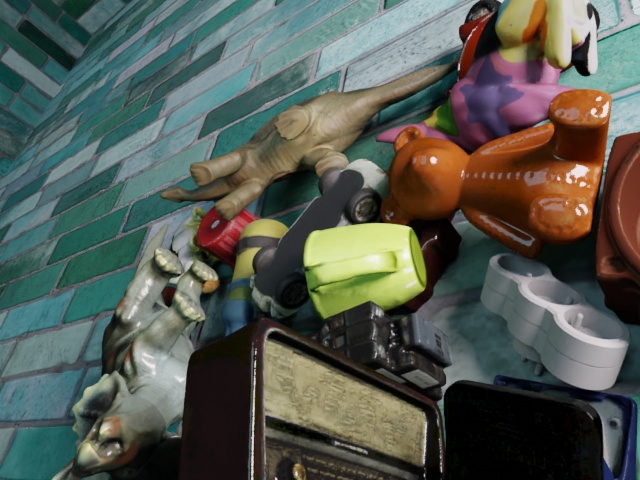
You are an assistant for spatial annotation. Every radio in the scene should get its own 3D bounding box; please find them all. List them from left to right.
[{"bbox_3d":[0.009,0.160,0.390,0.073,0.229,0.131,-28,46,33],"label":"radio"}]

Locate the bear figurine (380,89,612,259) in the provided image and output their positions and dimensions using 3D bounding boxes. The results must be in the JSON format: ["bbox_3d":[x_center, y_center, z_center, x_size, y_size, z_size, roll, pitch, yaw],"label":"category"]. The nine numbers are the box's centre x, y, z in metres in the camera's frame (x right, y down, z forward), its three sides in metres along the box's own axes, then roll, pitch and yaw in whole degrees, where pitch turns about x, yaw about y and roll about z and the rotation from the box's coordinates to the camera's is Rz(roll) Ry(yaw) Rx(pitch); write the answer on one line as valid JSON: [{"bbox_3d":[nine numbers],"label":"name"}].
[{"bbox_3d":[0.136,-0.058,0.467,0.196,0.132,0.120,14,84,27],"label":"bear figurine"}]

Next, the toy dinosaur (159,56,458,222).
[{"bbox_3d":[-0.011,-0.143,0.726,0.472,0.105,0.199,-18,21,16],"label":"toy dinosaur"}]

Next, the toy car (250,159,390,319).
[{"bbox_3d":[-0.001,-0.002,0.589,0.201,0.056,0.074,-50,45,4],"label":"toy car"}]

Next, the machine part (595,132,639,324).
[{"bbox_3d":[0.304,-0.015,0.359,0.201,0.087,0.201,-3,59,44],"label":"machine part"}]

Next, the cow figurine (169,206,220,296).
[{"bbox_3d":[-0.200,0.033,0.839,0.098,0.068,0.167,-40,35,21],"label":"cow figurine"}]

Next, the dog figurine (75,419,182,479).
[{"bbox_3d":[-0.206,0.299,0.622,0.172,0.121,0.190,33,121,22],"label":"dog figurine"}]

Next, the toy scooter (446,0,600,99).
[{"bbox_3d":[0.217,-0.213,0.624,0.135,0.075,0.184,-57,39,0],"label":"toy scooter"}]

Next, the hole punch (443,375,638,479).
[{"bbox_3d":[0.155,0.156,0.378,0.142,0.092,0.115,-1,89,42],"label":"hole punch"}]

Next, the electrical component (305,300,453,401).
[{"bbox_3d":[0.047,0.111,0.485,0.134,0.114,0.058,-25,48,28],"label":"electrical component"}]

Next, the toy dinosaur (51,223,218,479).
[{"bbox_3d":[-0.189,0.121,0.594,0.192,0.131,0.405,-46,27,0],"label":"toy dinosaur"}]

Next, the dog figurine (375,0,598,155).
[{"bbox_3d":[0.163,-0.149,0.559,0.219,0.108,0.191,-5,100,41],"label":"dog figurine"}]

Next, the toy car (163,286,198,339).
[{"bbox_3d":[-0.205,0.145,0.733,0.053,0.089,0.202,-35,41,18],"label":"toy car"}]

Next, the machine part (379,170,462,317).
[{"bbox_3d":[0.069,0.006,0.602,0.179,0.056,0.179,-25,45,28],"label":"machine part"}]

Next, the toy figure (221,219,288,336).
[{"bbox_3d":[-0.076,0.057,0.675,0.082,0.089,0.180,-4,54,34],"label":"toy figure"}]
